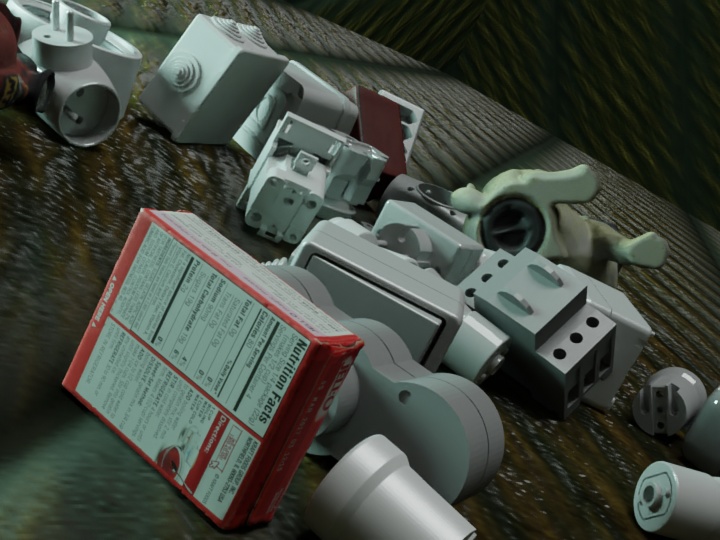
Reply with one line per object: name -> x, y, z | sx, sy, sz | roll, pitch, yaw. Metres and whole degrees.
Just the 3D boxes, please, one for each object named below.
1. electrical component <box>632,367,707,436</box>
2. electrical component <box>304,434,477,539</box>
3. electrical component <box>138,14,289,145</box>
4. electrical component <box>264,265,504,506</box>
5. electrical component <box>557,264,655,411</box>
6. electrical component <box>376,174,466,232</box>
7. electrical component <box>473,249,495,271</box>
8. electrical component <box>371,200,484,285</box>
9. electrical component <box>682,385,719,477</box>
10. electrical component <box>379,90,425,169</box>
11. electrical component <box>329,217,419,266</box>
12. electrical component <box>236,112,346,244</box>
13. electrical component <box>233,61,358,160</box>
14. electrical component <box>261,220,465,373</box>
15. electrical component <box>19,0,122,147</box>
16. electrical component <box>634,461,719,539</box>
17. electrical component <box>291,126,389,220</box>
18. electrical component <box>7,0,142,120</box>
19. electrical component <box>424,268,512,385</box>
electrical component -> 0.199, 0.086, 0.695 | 0.040, 0.040, 0.046 | 33, 20, 23
electrical component -> 0.011, 0.085, 0.360 | 0.046, 0.040, 0.040 | 39, 17, 21
electrical component -> -0.113, -0.146, 0.831 | 0.048, 0.099, 0.100 | 44, 18, 11
electrical component -> -0.016, 0.046, 0.420 | 0.138, 0.052, 0.074 | 33, 15, 24
electrical component -> 0.142, 0.039, 0.709 | 0.061, 0.061, 0.096 | 25, 14, -7
electrical component -> 0.065, -0.045, 0.891 | 0.077, 0.044, 0.079 | 31, 24, 17
electrical component -> 0.104, 0.016, 0.762 | 0.062, 0.043, 0.043 | 28, 14, -4
electrical component -> 0.033, -0.012, 0.722 | 0.066, 0.047, 0.077 | 34, 16, 26
electrical component -> 0.247, 0.106, 0.677 | 0.059, 0.053, 0.095 | 37, 17, 35
electrical component -> 0.015, -0.110, 1.002 | 0.047, 0.083, 0.076 | 24, -24, -12
electrical component -> 0.000, 0.000, 0.625 | 0.055, 0.045, 0.045 | 34, 16, 27
electrical component -> -0.046, -0.055, 0.689 | 0.042, 0.081, 0.063 | 24, 37, -14
electrical component -> -0.060, -0.129, 0.905 | 0.057, 0.078, 0.113 | 12, 20, -37
electrical component -> -0.006, 0.022, 0.503 | 0.096, 0.061, 0.061 | 27, 14, 0
electrical component -> -0.187, -0.129, 0.677 | 0.043, 0.079, 0.077 | -17, 41, -37
electrical component -> 0.169, 0.117, 0.527 | 0.065, 0.044, 0.044 | 18, 16, -17
electrical component -> -0.021, -0.072, 0.816 | 0.078, 0.057, 0.058 | 10, 22, -50
electrical component -> -0.210, -0.159, 0.774 | 0.108, 0.060, 0.108 | 26, 14, -7
electrical component -> 0.052, 0.035, 0.607 | 0.065, 0.044, 0.044 | 37, 17, 19
